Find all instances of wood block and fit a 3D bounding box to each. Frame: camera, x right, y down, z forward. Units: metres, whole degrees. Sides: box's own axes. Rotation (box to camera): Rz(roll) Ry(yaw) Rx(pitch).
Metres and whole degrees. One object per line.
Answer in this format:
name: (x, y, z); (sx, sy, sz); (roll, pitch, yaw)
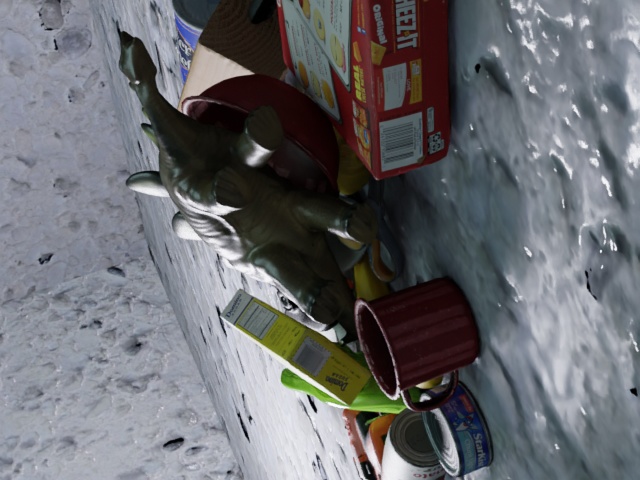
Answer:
wood block: (-0.091, -0.171, 1.147); (0.091, 0.090, 0.206); (28, 154, -5)

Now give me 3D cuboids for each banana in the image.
banana: (0.079, 0.090, 1.071); (0.198, 0.037, 0.070); (-127, 42, -50)

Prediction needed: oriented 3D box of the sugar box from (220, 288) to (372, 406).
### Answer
sugar box: (-0.030, 0.108, 1.103); (0.093, 0.048, 0.176); (39, 169, -27)

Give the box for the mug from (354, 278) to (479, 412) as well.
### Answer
mug: (0.088, 0.093, 0.930); (0.093, 0.081, 0.117); (-159, 52, -73)

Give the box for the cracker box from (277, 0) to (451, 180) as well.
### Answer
cracker box: (0.028, -0.174, 0.840); (0.214, 0.072, 0.164); (-122, 20, -49)

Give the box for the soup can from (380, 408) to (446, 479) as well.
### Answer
soup can: (0.099, 0.218, 1.085); (0.102, 0.068, 0.068); (93, 155, -56)

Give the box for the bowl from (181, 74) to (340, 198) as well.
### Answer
bowl: (-0.041, -0.098, 0.948); (0.162, 0.055, 0.162); (28, 165, 8)

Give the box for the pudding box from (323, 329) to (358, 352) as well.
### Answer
pudding box: (0.002, 0.111, 1.329); (0.090, 0.039, 0.113); (27, 143, 32)

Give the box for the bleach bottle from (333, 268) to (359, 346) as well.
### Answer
bleach bottle: (-0.008, 0.002, 1.235); (0.251, 0.068, 0.103); (69, 162, 1)

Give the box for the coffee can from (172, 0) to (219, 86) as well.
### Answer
coffee can: (-0.120, -0.241, 1.271); (0.140, 0.102, 0.103); (94, 154, -59)

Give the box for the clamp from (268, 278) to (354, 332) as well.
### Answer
clamp: (-0.034, 0.052, 1.199); (0.164, 0.036, 0.210); (60, 151, -3)

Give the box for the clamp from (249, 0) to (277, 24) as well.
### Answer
clamp: (-0.017, -0.244, 0.971); (0.120, 0.039, 0.172); (40, 143, 26)

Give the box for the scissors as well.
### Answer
scissors: (0.038, -0.036, 1.007); (0.096, 0.016, 0.202); (30, 151, 35)

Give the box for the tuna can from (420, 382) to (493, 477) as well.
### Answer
tuna can: (0.126, 0.176, 0.995); (0.086, 0.033, 0.086); (161, 90, -77)

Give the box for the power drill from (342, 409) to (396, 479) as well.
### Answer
power drill: (0.083, 0.273, 1.243); (0.188, 0.057, 0.184); (128, 123, -74)

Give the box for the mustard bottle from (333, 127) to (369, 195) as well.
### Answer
mustard bottle: (0.006, -0.091, 1.052); (0.096, 0.058, 0.192); (57, 171, -18)
